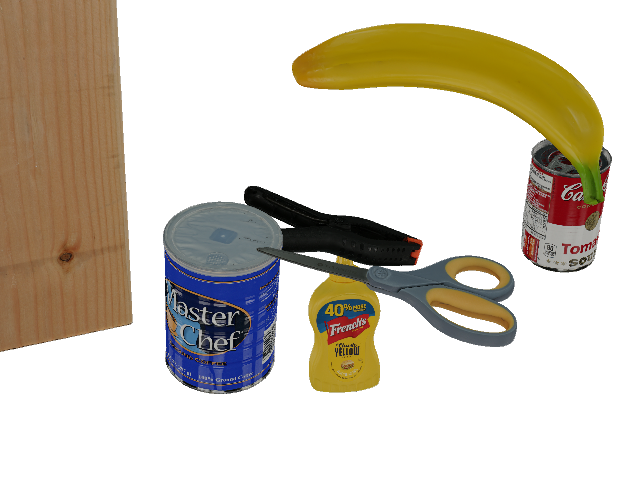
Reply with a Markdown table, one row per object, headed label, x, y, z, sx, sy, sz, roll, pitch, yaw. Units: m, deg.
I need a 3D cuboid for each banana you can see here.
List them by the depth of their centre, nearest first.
| label | x | y | z | sx | sy | sz | roll | pitch | yaw |
| --- | --- | --- | --- | --- | --- | --- | --- | --- | --- |
| banana | 0.083 | -0.090 | 0.618 | 0.198 | 0.069 | 0.037 | 23 | -12 | 11 |

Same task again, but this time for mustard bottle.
| label | x | y | z | sx | sy | sz | roll | pitch | yaw |
| --- | --- | --- | --- | --- | --- | --- | --- | --- | --- |
| mustard bottle | 0.032 | 0.108 | 1.433 | 0.096 | 0.192 | 0.058 | -3 | 19 | -6 |

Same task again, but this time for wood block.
| label | x | y | z | sx | sy | sz | roll | pitch | yaw |
| --- | --- | --- | --- | --- | --- | --- | --- | --- | --- |
| wood block | -0.168 | -0.053 | 0.611 | 0.090 | 0.206 | 0.090 | -11 | 26 | -27 |

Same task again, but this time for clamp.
| label | x | y | z | sx | sy | sz | roll | pitch | yaw |
| --- | --- | --- | --- | --- | --- | --- | --- | --- | --- |
| clamp | 0.012 | -0.004 | 1.187 | 0.210 | 0.036 | 0.164 | 15 | 20 | -5 |

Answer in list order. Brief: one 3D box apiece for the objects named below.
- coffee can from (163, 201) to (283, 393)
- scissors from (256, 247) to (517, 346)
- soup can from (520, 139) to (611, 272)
| label | x | y | z | sx | sy | sz | roll | pitch | yaw |
| --- | --- | --- | --- | --- | --- | --- | --- | --- | --- |
| coffee can | -0.088 | 0.051 | 0.953 | 0.103 | 0.140 | 0.103 | 3 | 36 | -3 |
| scissors | 0.061 | 0.022 | 0.812 | 0.202 | 0.016 | 0.096 | 24 | 42 | 19 |
| soup can | 0.216 | -0.031 | 0.945 | 0.068 | 0.102 | 0.068 | 0 | 33 | 0 |
